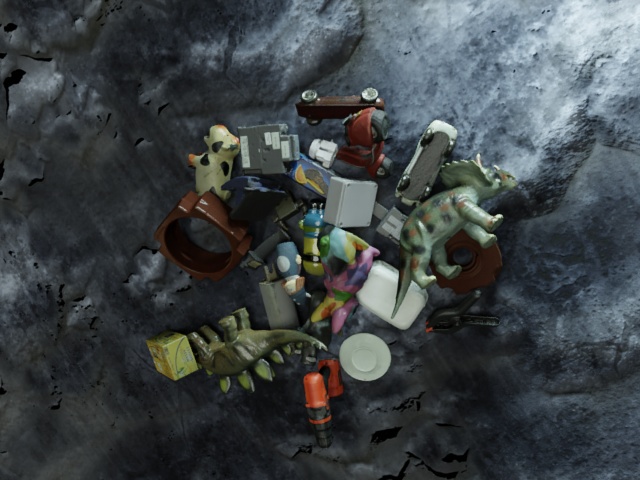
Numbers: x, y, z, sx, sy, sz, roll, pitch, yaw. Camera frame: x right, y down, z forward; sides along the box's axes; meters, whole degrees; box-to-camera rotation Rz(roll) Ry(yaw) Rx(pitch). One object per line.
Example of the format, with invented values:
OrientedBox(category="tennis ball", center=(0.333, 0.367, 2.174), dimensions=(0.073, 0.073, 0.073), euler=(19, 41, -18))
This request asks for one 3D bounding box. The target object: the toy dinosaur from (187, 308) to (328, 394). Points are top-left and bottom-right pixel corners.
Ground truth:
OrientedBox(category="toy dinosaur", center=(-0.188, 0.274, 1.347), dimensions=(0.472, 0.105, 0.198), euler=(-25, 93, 36))

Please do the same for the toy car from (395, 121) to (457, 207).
OrientedBox(category="toy car", center=(0.240, -0.170, 1.217), dimensions=(0.073, 0.056, 0.201), euler=(25, 107, -1))

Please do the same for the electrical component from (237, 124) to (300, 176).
OrientedBox(category="electrical component", center=(-0.115, -0.205, 1.223), dimensions=(0.134, 0.058, 0.114), euler=(1, 104, 13))

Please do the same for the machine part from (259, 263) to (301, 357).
OrientedBox(category="machine part", center=(-0.097, 0.177, 1.354), dimensions=(0.079, 0.079, 0.243), euler=(-12, 99, 15))

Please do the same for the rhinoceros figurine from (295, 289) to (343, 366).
OrientedBox(category="rhinoceros figurine", center=(-0.005, 0.215, 1.316), dimensions=(0.073, 0.112, 0.190), euler=(21, 103, 50))

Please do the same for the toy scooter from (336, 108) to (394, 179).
OrientedBox(category="toy scooter", center=(0.092, -0.217, 1.214), dimensions=(0.135, 0.075, 0.183), euler=(11, 138, 25))

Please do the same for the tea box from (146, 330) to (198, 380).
OrientedBox(category="tea box", center=(-0.388, 0.297, 1.401), dimensions=(0.170, 0.068, 0.098), euler=(-3, 107, 57))

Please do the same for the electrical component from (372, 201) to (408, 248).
OrientedBox(category="electrical component", center=(0.166, -0.045, 1.264), dimensions=(0.119, 0.048, 0.075), euler=(41, 106, 0))

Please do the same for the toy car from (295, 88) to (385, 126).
OrientedBox(category="toy car", center=(0.046, -0.303, 1.217), dimensions=(0.202, 0.089, 0.053), euler=(3, 65, 14))

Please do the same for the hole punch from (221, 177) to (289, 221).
OrientedBox(category="hole punch", center=(-0.158, -0.113, 1.268), dimensions=(0.116, 0.142, 0.092), euler=(-40, 60, 33))

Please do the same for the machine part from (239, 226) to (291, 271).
OrientedBox(category="machine part", center=(-0.134, 0.025, 1.337), dimensions=(0.139, 0.084, 0.039), euler=(-42, 64, 9))

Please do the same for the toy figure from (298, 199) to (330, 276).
OrientedBox(category="toy figure", center=(-0.006, -0.004, 1.287), dimensions=(0.082, 0.089, 0.180), euler=(17, 115, 48))

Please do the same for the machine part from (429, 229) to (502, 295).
OrientedBox(category="machine part", center=(0.331, 0.040, 1.241), dimensions=(0.179, 0.056, 0.179), euler=(2, 103, 11))

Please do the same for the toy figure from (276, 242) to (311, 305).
OrientedBox(category="toy figure", center=(-0.069, 0.083, 1.295), dimensions=(0.058, 0.064, 0.154), euler=(-10, 82, -26))

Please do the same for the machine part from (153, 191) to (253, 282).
OrientedBox(category="machine part", center=(-0.283, -0.008, 1.314), dimensions=(0.201, 0.087, 0.201), euler=(38, 128, -15))

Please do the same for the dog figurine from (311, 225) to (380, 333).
OrientedBox(category="dog figurine", center=(0.038, 0.094, 1.220), dimensions=(0.109, 0.191, 0.219), euler=(19, 84, 38))

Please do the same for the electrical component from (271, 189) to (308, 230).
OrientedBox(category="electrical component", center=(-0.080, -0.075, 1.316), dimensions=(0.102, 0.045, 0.078), euler=(-37, 64, 14))

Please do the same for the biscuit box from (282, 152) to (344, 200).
OrientedBox(category="biscuit box", center=(-0.048, -0.171, 1.277), dimensions=(0.203, 0.059, 0.062), euler=(30, 108, 6))

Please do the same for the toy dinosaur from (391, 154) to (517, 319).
OrientedBox(category="toy dinosaur", center=(0.254, -0.024, 1.162), dimensions=(0.405, 0.131, 0.192), euler=(-40, 60, 9))

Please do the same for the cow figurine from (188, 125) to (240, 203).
OrientedBox(category="cow figurine", center=(-0.249, -0.180, 1.308), dimensions=(0.127, 0.085, 0.194), euler=(7, 103, 14))
